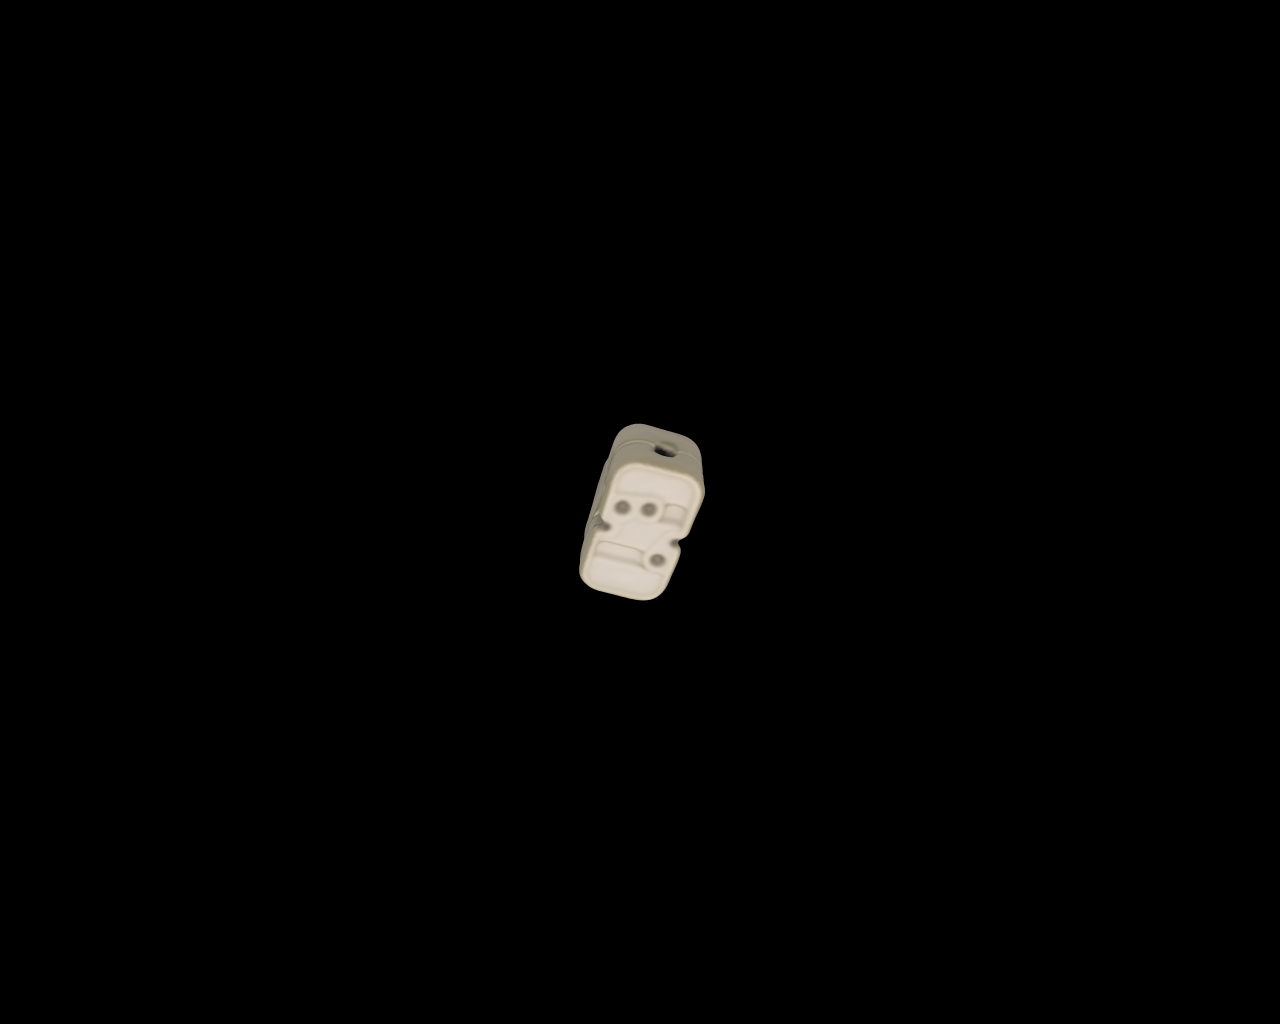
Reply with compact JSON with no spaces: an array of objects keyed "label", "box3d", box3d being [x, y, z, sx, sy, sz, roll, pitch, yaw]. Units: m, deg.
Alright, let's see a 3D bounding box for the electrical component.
[{"label":"electrical component","box3d":[0.001,-0.003,0.650,0.054,0.095,0.059,15,32,-9]}]
